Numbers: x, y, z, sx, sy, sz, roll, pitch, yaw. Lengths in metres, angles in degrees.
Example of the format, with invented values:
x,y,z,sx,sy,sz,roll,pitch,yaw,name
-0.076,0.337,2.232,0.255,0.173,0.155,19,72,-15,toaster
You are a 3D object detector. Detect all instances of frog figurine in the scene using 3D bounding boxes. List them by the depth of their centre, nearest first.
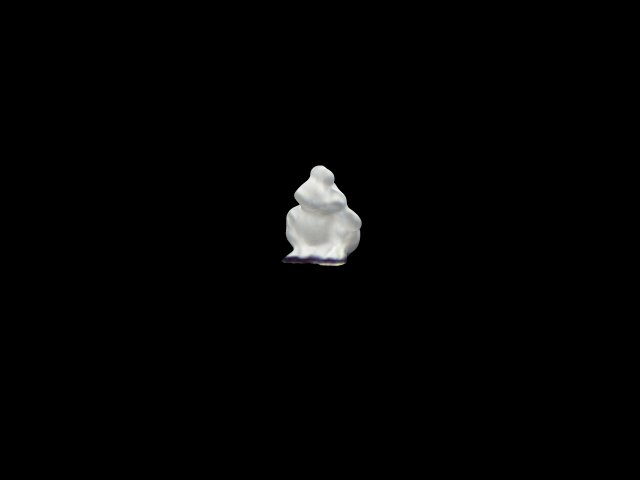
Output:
x,y,z,sx,sy,sz,roll,pitch,yaw,name
0.003,-0.043,0.850,0.123,0.159,0.137,-5,7,-43,frog figurine
